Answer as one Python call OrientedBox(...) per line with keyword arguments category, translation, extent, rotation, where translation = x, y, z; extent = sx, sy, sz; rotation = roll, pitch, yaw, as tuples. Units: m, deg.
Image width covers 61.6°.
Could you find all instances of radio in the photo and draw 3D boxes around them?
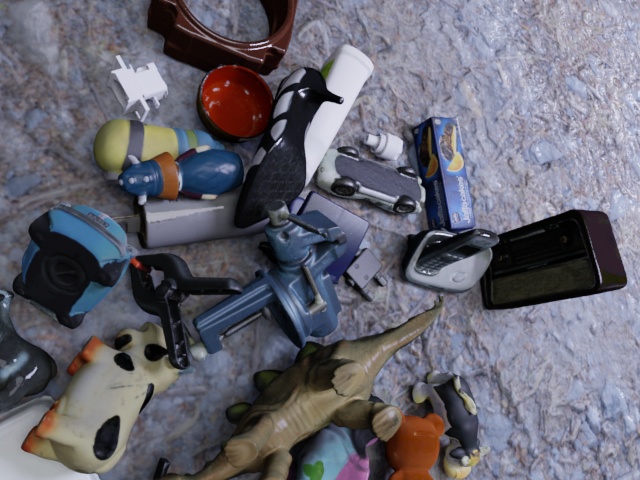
OrientedBox(category="radio", translation=(0.371, 0.038, 0.892), extent=(0.073, 0.230, 0.131), rotation=(2, 75, -31))

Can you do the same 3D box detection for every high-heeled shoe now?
OrientedBox(category="high-heeled shoe", translation=(-0.066, -0.135, 0.738), extent=(0.248, 0.145, 0.086), rotation=(-51, 134, -8))

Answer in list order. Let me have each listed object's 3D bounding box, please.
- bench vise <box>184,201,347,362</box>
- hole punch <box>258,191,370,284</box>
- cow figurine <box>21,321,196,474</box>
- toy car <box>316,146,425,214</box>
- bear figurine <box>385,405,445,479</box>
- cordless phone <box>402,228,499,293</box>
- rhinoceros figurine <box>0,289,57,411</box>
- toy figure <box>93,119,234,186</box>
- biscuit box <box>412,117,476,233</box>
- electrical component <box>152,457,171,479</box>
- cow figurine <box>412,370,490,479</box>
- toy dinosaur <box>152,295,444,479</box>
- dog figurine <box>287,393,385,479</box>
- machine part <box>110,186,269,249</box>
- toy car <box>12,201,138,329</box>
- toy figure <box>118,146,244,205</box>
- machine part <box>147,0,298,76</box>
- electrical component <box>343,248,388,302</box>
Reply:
OrientedBox(category="bench vise", translation=(-0.069, 0.070, 0.699), extent=(0.241, 0.129, 0.223), rotation=(-30, 137, -16))
OrientedBox(category="hole punch", translation=(-0.002, -0.002, 0.793), extent=(0.142, 0.092, 0.116), rotation=(28, 72, -23))
OrientedBox(category="cow figurine", translation=(-0.226, 0.170, 0.613), extent=(0.127, 0.085, 0.195), rotation=(39, 33, -18))
OrientedBox(category="toy car", translation=(0.086, -0.094, 0.875), extent=(0.201, 0.056, 0.073), rotation=(14, 67, -25))
OrientedBox(category="bear figurine", translation=(0.117, 0.351, 0.776), extent=(0.120, 0.132, 0.196), rotation=(14, 55, -25))
OrientedBox(category="cordless phone", translation=(0.233, 0.020, 0.851), extent=(0.146, 0.184, 0.088), rotation=(15, 68, -23))
OrientedBox(category="rhinoceros figurine", translation=(-0.377, 0.103, 0.585), extent=(0.190, 0.073, 0.112), rotation=(49, 64, -10))
OrientedBox(category="toy figure", translation=(-0.205, -0.114, 0.716), extent=(0.180, 0.082, 0.089), rotation=(-6, 86, -26))
OrientedBox(category="biscuit box", translation=(0.216, -0.110, 0.939), extent=(0.059, 0.063, 0.202), rotation=(-4, 81, -27))
OrientedBox(category="electrical component", translation=(-0.216, 0.313, 0.621), extent=(0.048, 0.075, 0.119), rotation=(22, 74, -22))
OrientedBox(category="cow figurine", translation=(0.215, 0.289, 0.833), extent=(0.068, 0.098, 0.167), rotation=(-18, 87, -35))
OrientedBox(category="toy dinosaur", translation=(0.008, 0.186, 0.686), extent=(0.471, 0.199, 0.105), rotation=(-24, 99, -19))
OrientedBox(category="dog figurine", translation=(0.008, 0.298, 0.729), extent=(0.108, 0.191, 0.219), rotation=(44, 29, -9))
OrientedBox(category="machine part", translation=(-0.157, -0.036, 0.724), extent=(0.243, 0.079, 0.079), rotation=(-7, 83, -28))
OrientedBox(category="toy car", translation=(-0.278, 0.021, 0.631), extent=(0.109, 0.161, 0.103), rotation=(35, 29, -7))
OrientedBox(category="toy figure", translation=(-0.170, -0.077, 0.659), extent=(0.154, 0.058, 0.064), rotation=(-11, 71, -30))
OrientedBox(category="machine part", translation=(-0.139, -0.352, 0.798), extent=(0.201, 0.087, 0.201), rotation=(17, 73, -23))
OrientedBox(category="electrical component", translation=(0.065, 0.048, 0.851), extent=(0.063, 0.021, 0.094), rotation=(-44, 101, -27))
